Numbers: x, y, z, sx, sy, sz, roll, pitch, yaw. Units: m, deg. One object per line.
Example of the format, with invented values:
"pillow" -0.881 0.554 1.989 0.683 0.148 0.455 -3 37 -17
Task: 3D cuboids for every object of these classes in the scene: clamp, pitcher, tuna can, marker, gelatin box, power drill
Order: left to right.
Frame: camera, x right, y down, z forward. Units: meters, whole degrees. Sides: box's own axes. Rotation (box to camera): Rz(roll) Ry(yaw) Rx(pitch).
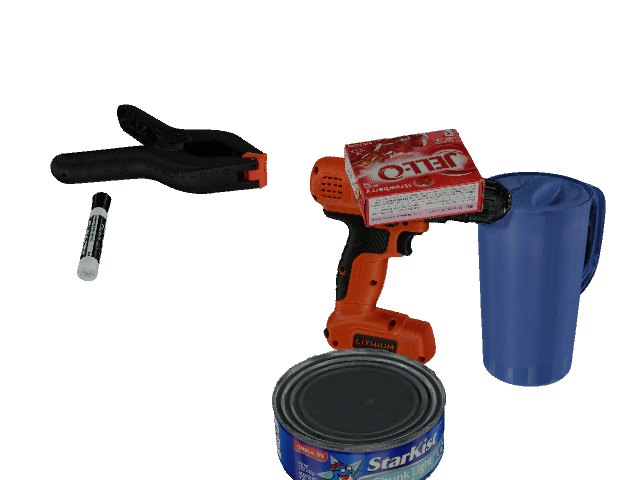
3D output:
"marker" -0.220 -0.007 1.044 0.020 0.020 0.121 0 40 -3
"clamp" -0.129 -0.066 0.867 0.172 0.039 0.120 14 41 26
"tuna can" 0.019 0.090 0.531 0.086 0.034 0.086 -2 26 1
"power drill" 0.077 0.018 0.990 0.185 0.188 0.057 9 20 17
"gelatin box" 0.067 -0.047 0.779 0.089 0.030 0.073 -9 37 -6
"pitcher" 0.260 0.045 1.281 0.149 0.243 0.145 3 24 14
